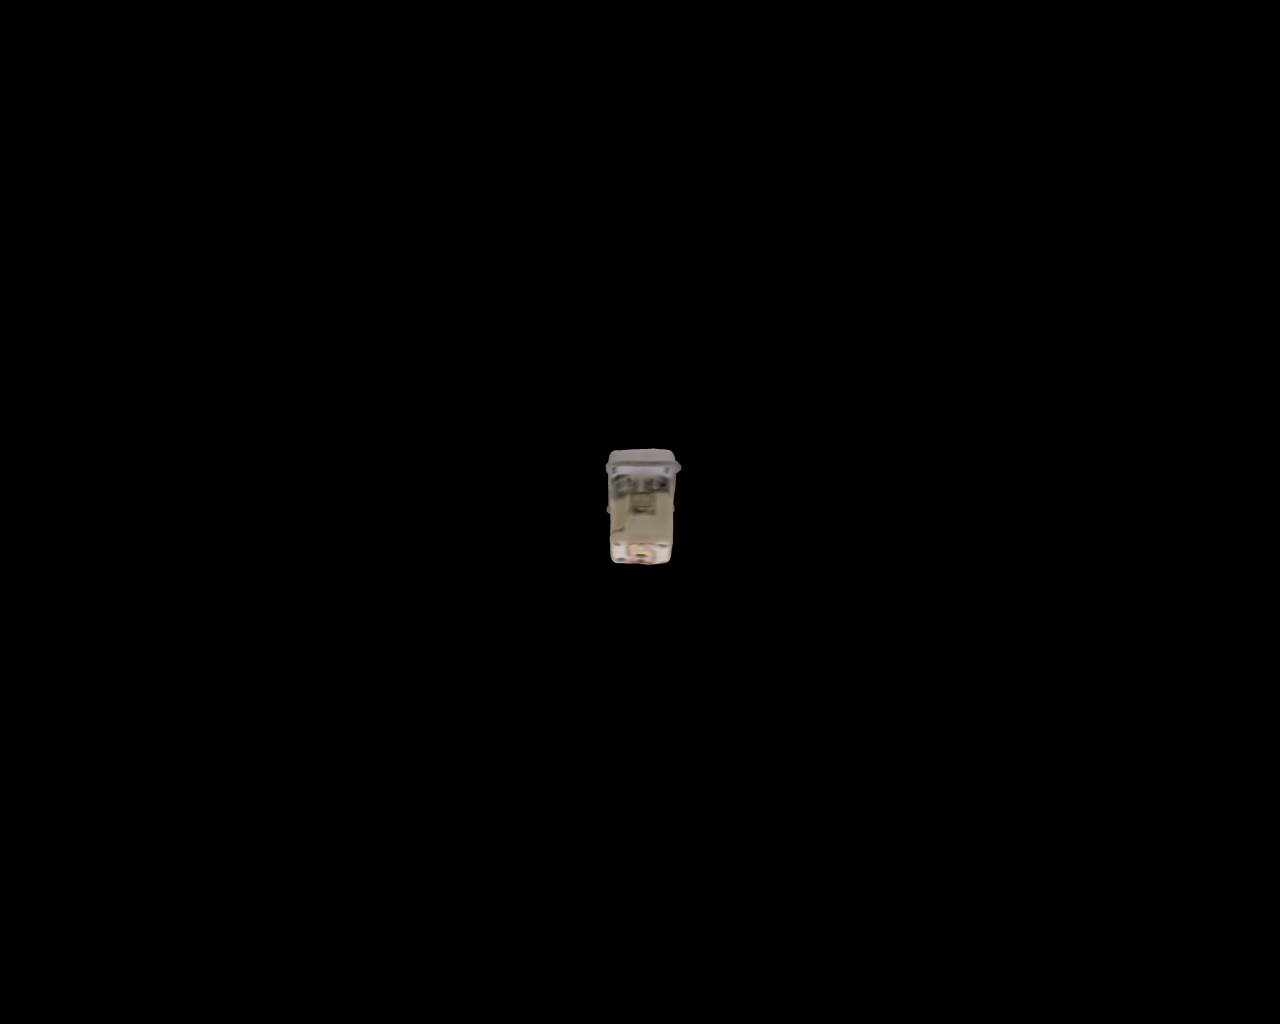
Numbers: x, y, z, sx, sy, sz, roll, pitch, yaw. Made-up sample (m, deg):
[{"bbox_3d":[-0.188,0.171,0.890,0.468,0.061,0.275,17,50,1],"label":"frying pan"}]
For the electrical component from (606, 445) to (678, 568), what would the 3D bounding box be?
[{"bbox_3d":[0.001,-0.003,0.650,0.042,0.064,0.081,0,-21,0],"label":"electrical component"}]
